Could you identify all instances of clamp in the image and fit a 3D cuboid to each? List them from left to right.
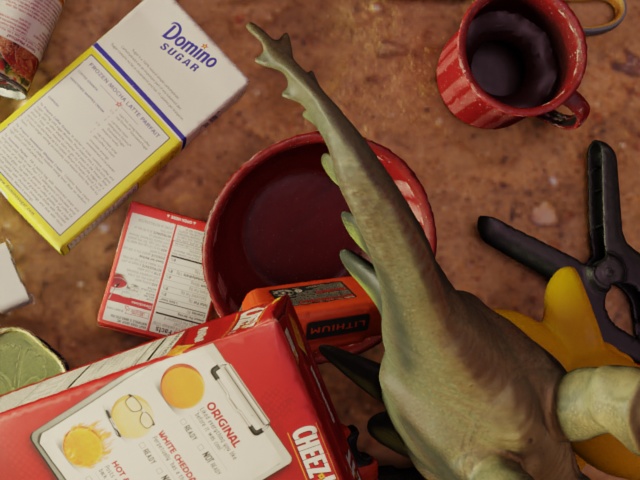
[{"bbox_3d":[0.209,0.014,0.786,0.120,0.039,0.171,-41,96,-5],"label":"clamp"}]

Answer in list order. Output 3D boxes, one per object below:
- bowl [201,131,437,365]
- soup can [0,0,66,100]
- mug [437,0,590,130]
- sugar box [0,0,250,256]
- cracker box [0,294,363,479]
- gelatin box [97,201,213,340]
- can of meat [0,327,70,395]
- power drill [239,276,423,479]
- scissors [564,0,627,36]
[{"bbox_3d":[-0.005,0.001,0.731,0.162,0.055,0.162,-4,106,-14],"label":"bowl"},{"bbox_3d":[-0.212,-0.155,0.721,0.068,0.068,0.102,21,81,-6],"label":"soup can"},{"bbox_3d":[0.142,-0.119,0.766,0.117,0.081,0.093,34,80,-4],"label":"mug"},{"bbox_3d":[-0.143,-0.082,0.738,0.176,0.048,0.093,-43,92,-14],"label":"sugar box"},{"bbox_3d":[-0.089,0.143,0.603,0.214,0.072,0.164,-20,99,8],"label":"cracker box"},{"bbox_3d":[-0.108,0.026,0.740,0.073,0.030,0.089,15,82,-9],"label":"gelatin box"},{"bbox_3d":[-0.209,0.106,0.688,0.057,0.084,0.102,42,80,-3],"label":"can of meat"},{"bbox_3d":[0.019,0.120,0.710,0.184,0.057,0.188,-6,106,-18],"label":"power drill"},{"bbox_3d":[0.139,-0.207,0.808,0.201,0.016,0.096,12,81,-8],"label":"scissors"}]
